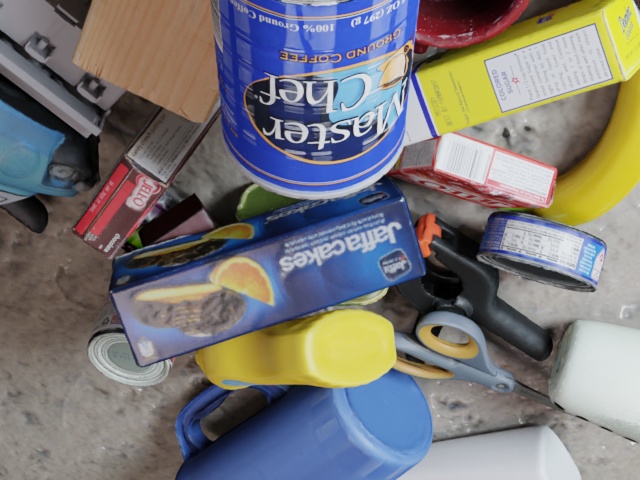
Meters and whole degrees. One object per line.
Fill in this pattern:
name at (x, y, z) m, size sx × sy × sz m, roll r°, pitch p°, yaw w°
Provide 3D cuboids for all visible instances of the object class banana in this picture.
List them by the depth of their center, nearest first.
banana at (0.186, -0.066, 0.688) m, size 0.069 × 0.037 × 0.198 m, roll 21°, pitch 136°, yaw -7°

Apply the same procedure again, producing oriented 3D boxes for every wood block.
wood block at (-0.060, -0.177, 0.600) m, size 0.090 × 0.090 × 0.206 m, roll 25°, pitch 135°, yaw -10°

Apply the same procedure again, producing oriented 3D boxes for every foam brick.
foam brick at (-0.087, 0.016, 0.766) m, size 0.051 × 0.053 × 0.078 m, roll -34°, pitch 109°, yaw -4°

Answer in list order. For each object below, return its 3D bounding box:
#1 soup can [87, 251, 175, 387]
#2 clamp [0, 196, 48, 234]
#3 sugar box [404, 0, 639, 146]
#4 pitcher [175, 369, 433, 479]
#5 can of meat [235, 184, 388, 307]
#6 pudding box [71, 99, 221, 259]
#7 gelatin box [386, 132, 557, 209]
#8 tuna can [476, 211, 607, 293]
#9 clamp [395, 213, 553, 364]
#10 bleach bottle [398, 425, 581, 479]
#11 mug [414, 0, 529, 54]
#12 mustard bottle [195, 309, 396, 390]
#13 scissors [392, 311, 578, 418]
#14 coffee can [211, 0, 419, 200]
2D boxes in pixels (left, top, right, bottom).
soup can at (-0.137, 0.056, 0.845) m, size 0.068 × 0.102 × 0.068 m, roll 7°, pitch 136°, yaw 6°
clamp at (-0.287, -0.078, 0.776) m, size 0.164 × 0.036 × 0.210 m, roll -3°, pitch 123°, yaw -12°
sugar box at (0.099, -0.097, 0.624) m, size 0.177 × 0.093 × 0.048 m, roll -12°, pitch 104°, yaw 33°
pitcher at (-0.022, 0.188, 0.944) m, size 0.149 × 0.145 × 0.243 m, roll 24°, pitch 133°, yaw -28°
can of meat at (-0.005, 0.001, 0.790) m, size 0.102 × 0.057 × 0.084 m, roll -3°, pitch 131°, yaw 16°
pudding box at (-0.114, -0.052, 0.722) m, size 0.039 × 0.113 × 0.090 m, roll 36°, pitch 133°, yaw -12°
gelatin box at (0.098, -0.044, 0.699) m, size 0.089 × 0.030 × 0.073 m, roll 17°, pitch 176°, yaw -20°
tuna can at (0.154, 0.008, 0.742) m, size 0.086 × 0.034 × 0.086 m, roll 17°, pitch 174°, yaw 2°
clamp at (0.096, 0.048, 0.826) m, size 0.120 × 0.039 × 0.171 m, roll -18°, pitch 129°, yaw 24°
bleach bottle at (0.106, 0.233, 0.993) m, size 0.251 × 0.068 × 0.102 m, roll -14°, pitch 129°, yaw 29°
mug at (0.070, -0.158, 0.592) m, size 0.093 × 0.081 × 0.117 m, roll 14°, pitch 136°, yaw 0°
mustard bottle at (-0.037, 0.090, 0.848) m, size 0.096 × 0.058 × 0.192 m, roll -4°, pitch 176°, yaw -42°
scissors at (0.144, 0.100, 0.839) m, size 0.201 × 0.016 × 0.096 m, roll 15°, pitch 144°, yaw -8°
coffee can at (-0.003, -0.102, 0.533) m, size 0.103 × 0.102 × 0.140 m, roll 9°, pitch 145°, yaw 5°
